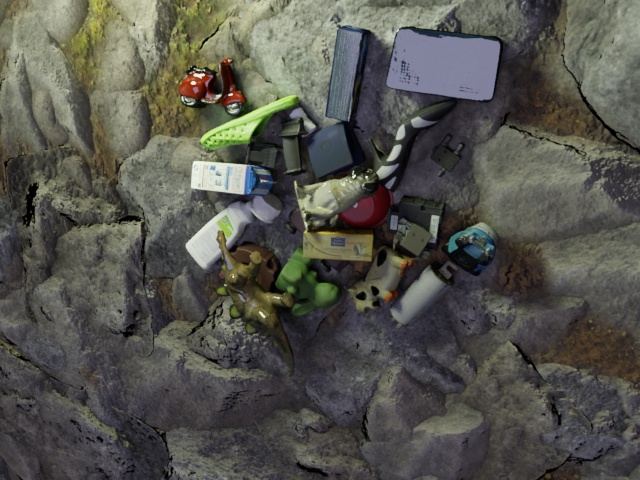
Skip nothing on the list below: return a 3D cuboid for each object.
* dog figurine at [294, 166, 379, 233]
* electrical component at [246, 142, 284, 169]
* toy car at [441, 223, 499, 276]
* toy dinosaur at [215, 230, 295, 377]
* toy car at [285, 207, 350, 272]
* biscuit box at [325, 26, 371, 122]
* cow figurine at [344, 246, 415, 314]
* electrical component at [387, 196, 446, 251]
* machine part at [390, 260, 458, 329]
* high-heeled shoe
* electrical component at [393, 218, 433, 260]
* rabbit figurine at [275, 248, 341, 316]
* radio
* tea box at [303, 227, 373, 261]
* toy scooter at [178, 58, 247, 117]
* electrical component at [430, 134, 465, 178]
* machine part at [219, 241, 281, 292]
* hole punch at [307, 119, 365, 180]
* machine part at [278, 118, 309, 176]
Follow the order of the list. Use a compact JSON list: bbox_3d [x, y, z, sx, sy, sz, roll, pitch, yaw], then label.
[{"bbox_3d":[0.044,-0.098,1.274,0.191,0.172,0.121,-15,89,-4],"label":"dog figurine"},{"bbox_3d":[-0.126,-0.214,1.351,0.119,0.075,0.047,7,114,-12],"label":"electrical component"},{"bbox_3d":[0.359,0.009,1.241,0.109,0.161,0.103,38,76,10],"label":"toy car"},{"bbox_3d":[-0.162,0.181,1.436,0.199,0.105,0.471,-14,107,53],"label":"toy dinosaur"},{"bbox_3d":[-0.003,-0.004,1.407,0.089,0.053,0.202,-43,94,9],"label":"toy car"},{"bbox_3d":[0.063,-0.376,1.219,0.063,0.059,0.202,17,117,15],"label":"biscuit box"},{"bbox_3d":[0.144,0.104,1.373,0.127,0.085,0.194,34,112,26],"label":"cow figurine"},{"bbox_3d":[0.230,-0.043,1.299,0.134,0.058,0.114,12,114,16],"label":"electrical component"},{"bbox_3d":[0.256,0.139,1.355,0.079,0.079,0.243,38,121,2],"label":"machine part"},{"bbox_3d":[0.220,-0.208,1.222,0.249,0.086,0.145,-23,106,32],"label":"high-heeled shoe"},{"bbox_3d":[0.220,0.004,1.267,0.102,0.045,0.078,28,91,5],"label":"electrical component"},{"bbox_3d":[-0.033,0.135,1.441,0.170,0.121,0.159,31,125,2],"label":"rabbit figurine"},{"bbox_3d":[0.263,-0.373,1.137,0.230,0.073,0.131,12,115,14],"label":"radio"},{"bbox_3d":[0.047,0.008,1.329,0.170,0.098,0.068,2,101,4],"label":"tea box"},{"bbox_3d":[-0.265,-0.388,1.332,0.184,0.075,0.135,14,116,12],"label":"toy scooter"},{"bbox_3d":[0.287,-0.191,1.233,0.063,0.021,0.094,35,120,4],"label":"electrical component"},{"bbox_3d":[-0.198,0.093,1.522,0.180,0.056,0.179,7,114,17],"label":"machine part"},{"bbox_3d":[0.032,-0.213,1.287,0.142,0.092,0.115,-21,100,31],"label":"hole punch"},{"bbox_3d":[-0.063,-0.224,1.299,0.084,0.039,0.138,7,106,38],"label":"machine part"}]
